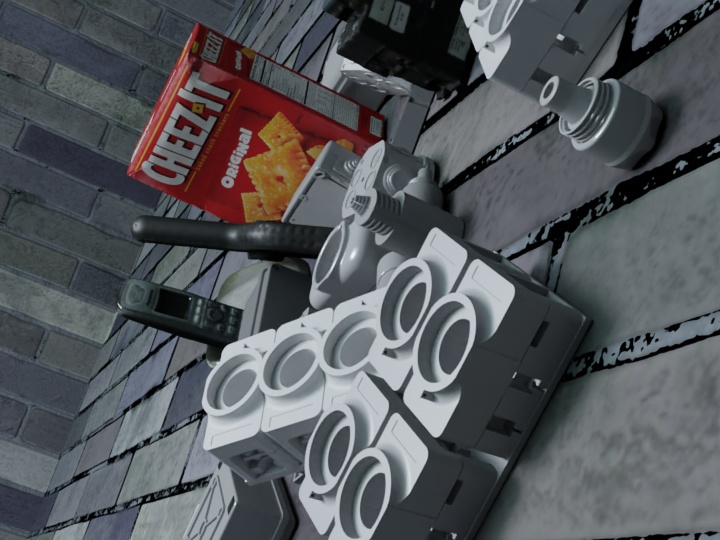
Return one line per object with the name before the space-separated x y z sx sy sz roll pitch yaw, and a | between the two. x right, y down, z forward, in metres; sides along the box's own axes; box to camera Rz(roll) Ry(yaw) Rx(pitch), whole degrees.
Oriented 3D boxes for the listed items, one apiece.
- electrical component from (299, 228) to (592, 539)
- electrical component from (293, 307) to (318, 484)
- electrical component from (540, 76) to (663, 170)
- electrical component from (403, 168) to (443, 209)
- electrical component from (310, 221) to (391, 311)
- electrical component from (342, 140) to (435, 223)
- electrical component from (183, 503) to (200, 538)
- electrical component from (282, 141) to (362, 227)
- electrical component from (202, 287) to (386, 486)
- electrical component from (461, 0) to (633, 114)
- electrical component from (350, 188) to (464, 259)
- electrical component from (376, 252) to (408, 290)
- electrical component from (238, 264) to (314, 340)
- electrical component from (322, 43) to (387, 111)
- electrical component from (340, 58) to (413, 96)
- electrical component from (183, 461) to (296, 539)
electrical component | 0.038 0.080 0.610 0.186 0.060 0.105 -64 28 10
electrical component | -0.034 0.095 0.843 0.078 0.063 0.121 -47 26 49
electrical component | 0.128 -0.084 0.582 0.043 0.062 0.043 -56 19 32
electrical component | 0.049 -0.056 0.841 0.035 0.035 0.061 -51 20 42
electrical component | 0.000 0.000 0.871 0.095 0.059 0.053 -46 26 50
electrical component | 0.024 -0.065 0.899 0.080 0.051 0.080 -55 20 31
electrical component | -0.138 0.250 0.995 0.081 0.042 0.064 -65 13 3
electrical component | -0.023 -0.076 1.031 0.096 0.062 0.061 -53 10 39
electrical component | -0.030 0.079 0.736 0.150 0.061 0.089 -21 42 28
electrical component | 0.120 -0.187 0.746 0.089 0.062 0.150 -58 18 26
electrical component | 0.030 -0.034 0.785 0.043 0.081 0.043 -56 19 31
electrical component | 0.029 0.014 0.796 0.044 0.044 0.065 -58 13 26
electrical component | -0.065 0.058 0.961 0.113 0.078 0.057 -84 21 -46
electrical component | 0.006 -0.223 1.161 0.108 0.056 0.108 -52 22 41
electrical component | 0.023 -0.205 1.045 0.080 0.080 0.051 -172 100 -73
electrical component | -0.107 0.225 0.903 0.108 0.056 0.108 -64 16 6
